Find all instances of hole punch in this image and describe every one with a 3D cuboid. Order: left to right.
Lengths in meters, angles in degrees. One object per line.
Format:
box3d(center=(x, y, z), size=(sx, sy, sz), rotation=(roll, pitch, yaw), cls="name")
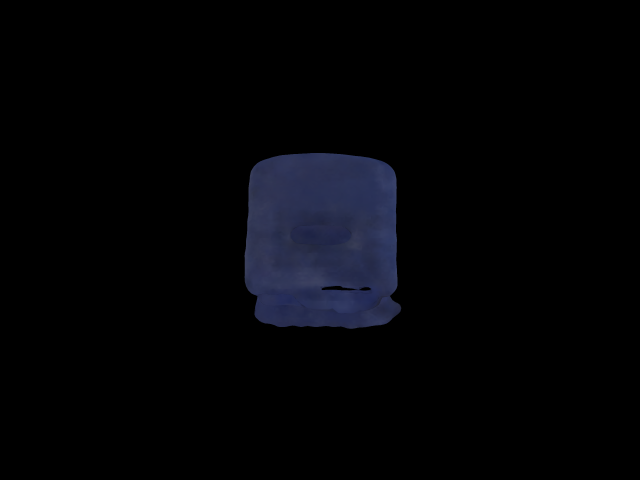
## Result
box3d(center=(0.004, 0.001, 0.400), size=(0.108, 0.091, 0.101), rotation=(0, 51, 0), cls="hole punch")
